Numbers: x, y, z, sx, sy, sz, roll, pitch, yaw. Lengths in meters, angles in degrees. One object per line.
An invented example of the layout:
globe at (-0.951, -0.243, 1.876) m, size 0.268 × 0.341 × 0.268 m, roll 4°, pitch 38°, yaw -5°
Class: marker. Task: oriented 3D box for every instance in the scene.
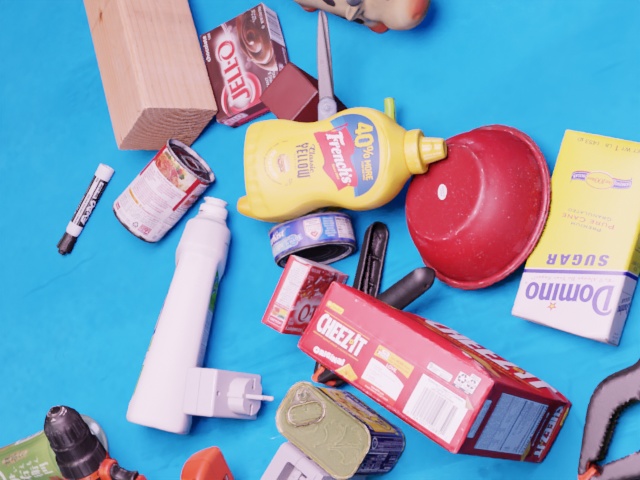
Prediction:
marker at (-0.284, -0.036, 1.286) m, size 0.020 × 0.020 × 0.121 m, roll 33°, pitch 97°, yaw 31°

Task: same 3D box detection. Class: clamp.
clamp at (0.049, 0.073, 1.038) m, size 0.171 × 0.039 × 0.120 m, roll -67°, pitch 25°, yaw 6°
clamp at (0.288, 0.122, 0.902) m, size 0.210 × 0.036 × 0.165 m, roll -45°, pitch 61°, yaw 15°

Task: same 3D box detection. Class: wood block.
wood block at (-0.196, -0.213, 1.214) m, size 0.091 × 0.090 × 0.206 m, roll -42°, pitch 58°, yaw 49°

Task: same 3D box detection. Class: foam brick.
foam brick at (-0.015, -0.141, 1.114) m, size 0.051 × 0.078 × 0.053 m, roll -47°, pitch 61°, yaw 12°

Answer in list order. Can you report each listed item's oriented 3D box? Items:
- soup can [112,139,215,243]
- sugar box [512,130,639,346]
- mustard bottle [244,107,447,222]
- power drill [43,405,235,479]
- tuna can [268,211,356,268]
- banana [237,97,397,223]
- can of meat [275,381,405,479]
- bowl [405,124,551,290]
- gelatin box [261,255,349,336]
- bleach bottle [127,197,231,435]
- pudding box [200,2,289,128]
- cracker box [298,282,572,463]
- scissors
soup can at (-0.176, -0.054, 1.197) m, size 0.102 × 0.068 × 0.068 m, roll -46°, pitch 61°, yaw 15°
sugar box at (0.242, -0.003, 0.951) m, size 0.093 × 0.048 × 0.176 m, roll 15°, pitch 86°, yaw 33°
mustard bottle at (0.025, -0.074, 1.006) m, size 0.192 × 0.058 × 0.096 m, roll -6°, pitch 80°, yaw 20°
power drill at (-0.181, 0.244, 1.094) m, size 0.188 × 0.184 × 0.057 m, roll 0°, pitch 37°, yaw 28°
tuna can at (-0.007, 0.001, 1.074) m, size 0.086 × 0.086 × 0.034 m, roll -19°, pitch 72°, yaw 26°
banana at (0.011, -0.063, 1.091) m, size 0.198 × 0.037 × 0.069 m, roll -34°, pitch 81°, yaw 8°
can of meat at (0.022, 0.182, 1.020) m, size 0.102 × 0.083 × 0.057 m, roll 34°, pitch 98°, yaw 31°
bowl at (0.132, -0.038, 0.994) m, size 0.162 × 0.055 × 0.162 m, roll -19°, pitch 63°, yaw 43°
gelatin box at (-0.013, 0.058, 1.064) m, size 0.030 × 0.089 × 0.073 m, roll 26°, pitch 94°, yaw 28°
bleach bottle at (-0.142, 0.079, 1.143) m, size 0.068 × 0.102 × 0.251 m, roll 14°, pitch 78°, yaw -3°
pudding box at (-0.080, -0.192, 1.186) m, size 0.090 × 0.039 × 0.113 m, roll -22°, pitch 69°, yaw 27°
cracker box at (0.104, 0.116, 0.909) m, size 0.164 × 0.213 × 0.072 m, roll 31°, pitch 94°, yaw 31°
scissors at (0.025, -0.119, 1.057) m, size 0.096 × 0.016 × 0.202 m, roll 12°, pitch 93°, yaw 4°
